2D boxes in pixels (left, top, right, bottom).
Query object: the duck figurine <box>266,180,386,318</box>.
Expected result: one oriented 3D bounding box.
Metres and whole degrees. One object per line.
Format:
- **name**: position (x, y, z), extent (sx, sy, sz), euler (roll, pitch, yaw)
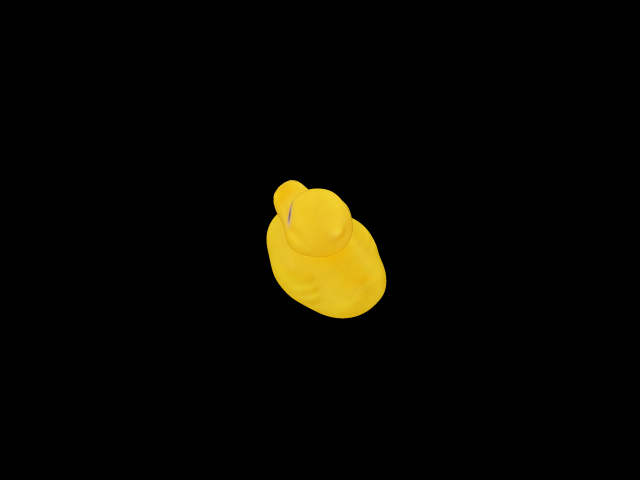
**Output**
- **duck figurine**: position (0.004, 0.001, 0.400), extent (0.077, 0.086, 0.104), euler (-38, 70, -16)
